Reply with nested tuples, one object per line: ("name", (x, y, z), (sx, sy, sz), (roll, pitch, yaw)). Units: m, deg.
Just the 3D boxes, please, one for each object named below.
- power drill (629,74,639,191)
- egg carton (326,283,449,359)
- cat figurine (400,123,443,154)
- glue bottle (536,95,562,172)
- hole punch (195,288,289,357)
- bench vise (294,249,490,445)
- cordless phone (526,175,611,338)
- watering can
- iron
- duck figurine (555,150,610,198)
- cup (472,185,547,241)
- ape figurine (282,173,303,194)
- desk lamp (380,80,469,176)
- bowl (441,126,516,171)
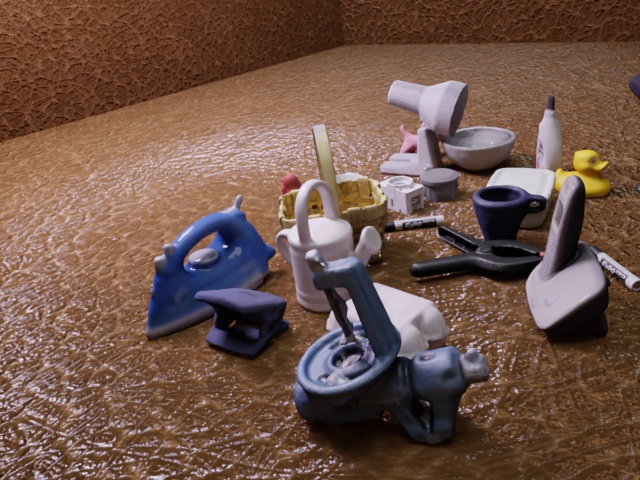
("power drill", (0.640, -0.184, 1.044), (0.076, 0.209, 0.229), (-13, 26, -10))
("egg carton", (0.088, 0.114, 0.752), (0.149, 0.069, 0.107), (15, 34, 40))
("cat figurine", (0.261, -0.263, 1.427), (0.127, 0.118, 0.067), (1, 27, 19))
("glue bottle", (0.480, -0.217, 1.200), (0.037, 0.173, 0.078), (-7, 26, 2))
("hole punch", (-0.111, 0.098, 0.819), (0.108, 0.091, 0.101), (9, 31, 32))
("bench vise", (0.065, 0.103, 0.607), (0.207, 0.220, 0.121), (-8, 26, 0))
("cordless phone", (0.323, 0.020, 0.744), (0.094, 0.185, 0.147), (-4, 26, 10))
("watering can", (0.009, 0.002, 0.863), (0.172, 0.194, 0.101), (-3, 26, 12))
("iron", (-0.190, 0.034, 0.918), (0.118, 0.142, 0.259), (11, 31, 34))
("duck figurine", (0.514, -0.135, 1.122), (0.104, 0.086, 0.078), (12, 32, 36))
("cup", (0.318, -0.036, 0.965), (0.117, 0.095, 0.092), (1, 27, 18))
("ape figurine", (-0.056, -0.098, 1.207), (0.075, 0.092, 0.078), (12, 32, 36))
("desk lamp", (0.237, -0.260, 1.316), (0.202, 0.214, 0.118), (7, 30, 28))
("bowl", (0.365, -0.204, 1.323), (0.167, 0.075, 0.167), (-7, 26, 3))
